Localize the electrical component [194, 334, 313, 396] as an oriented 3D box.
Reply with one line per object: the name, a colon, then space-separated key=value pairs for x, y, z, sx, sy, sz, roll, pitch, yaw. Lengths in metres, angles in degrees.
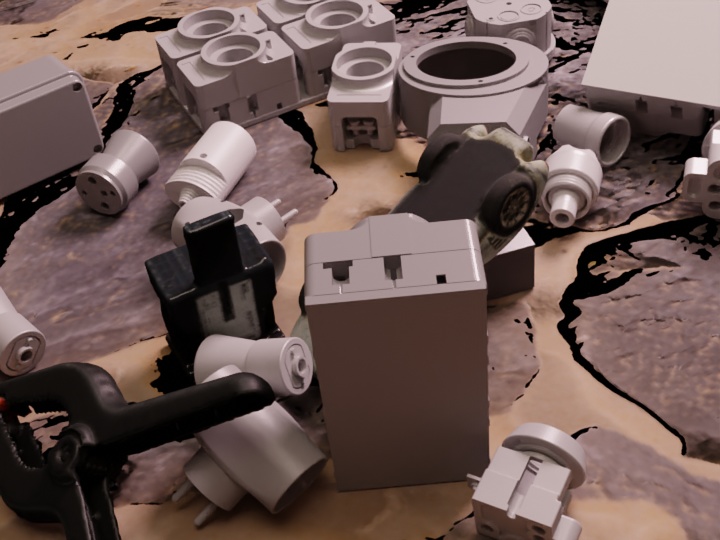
electrical component: x=-0.062 y=0.059 z=0.653 sx=0.065 sy=0.044 sz=0.044 roll=-6 pitch=38 yaw=31

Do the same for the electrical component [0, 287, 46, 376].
electrical component: x=-0.240 y=0.041 z=0.717 sx=0.065 sy=0.044 sz=0.044 roll=33 pitch=55 yaw=31

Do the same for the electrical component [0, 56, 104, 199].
electrical component: x=-0.273 y=-0.114 z=0.868 sx=0.113 sy=0.078 sz=0.057 roll=-29 pitch=43 yaw=-23

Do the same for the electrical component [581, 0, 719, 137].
electrical component: x=0.276 y=-0.155 z=0.815 sx=0.186 sy=0.060 sz=0.105 roll=14 pitch=73 yaw=22

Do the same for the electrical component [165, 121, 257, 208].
electrical component: x=-0.116 y=-0.074 z=0.825 sx=0.043 sy=0.043 sz=0.081 roll=11 pitch=45 yaw=19

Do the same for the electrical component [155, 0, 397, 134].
electrical component: x=-0.072 y=-0.194 z=0.941 sx=0.186 sy=0.060 sz=0.105 roll=-23 pitch=44 yaw=-17

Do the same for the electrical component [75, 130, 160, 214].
electrical component: x=-0.189 y=-0.076 z=0.837 sx=0.045 sy=0.045 sz=0.055 roll=11 pitch=45 yaw=20

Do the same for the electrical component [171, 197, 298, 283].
electrical component: x=-0.080 y=-0.027 z=0.766 sx=0.079 sy=0.043 sz=0.077 roll=-36 pitch=49 yaw=-28

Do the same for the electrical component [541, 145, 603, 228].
electrical component: x=0.149 y=-0.056 z=0.767 sx=0.043 sy=0.043 sz=0.062 roll=7 pitch=45 yaw=16

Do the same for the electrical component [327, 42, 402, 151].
electrical component: x=0.006 y=-0.146 z=0.879 sx=0.050 sy=0.055 sz=0.089 roll=2 pitch=42 yaw=10

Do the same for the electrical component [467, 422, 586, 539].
electrical component: x=0.093 y=0.116 z=0.579 sx=0.066 sy=0.048 sz=0.055 roll=16 pitch=54 yaw=24

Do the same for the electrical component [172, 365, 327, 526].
electrical component: x=-0.072 y=0.108 z=0.607 sx=0.077 sy=0.043 sz=0.079 roll=43 pitch=89 yaw=16

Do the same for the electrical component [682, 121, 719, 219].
electrical component: x=0.270 y=-0.073 z=0.758 sx=0.078 sy=0.058 sz=0.057 roll=7 pitch=46 yaw=16

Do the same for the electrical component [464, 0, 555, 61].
electrical component: x=0.130 y=-0.209 z=0.936 sx=0.080 sy=0.051 sz=0.080 roll=-4 pitch=41 yaw=4

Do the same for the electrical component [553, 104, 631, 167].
electrical component: x=0.176 y=-0.104 z=0.821 sx=0.040 sy=0.040 sz=0.046 roll=-33 pitch=41 yaw=-26

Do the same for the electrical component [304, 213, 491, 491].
electrical component: x=0.023 y=0.047 z=0.587 sx=0.089 sy=0.150 sz=0.061 roll=-5 pitch=42 yaw=2
